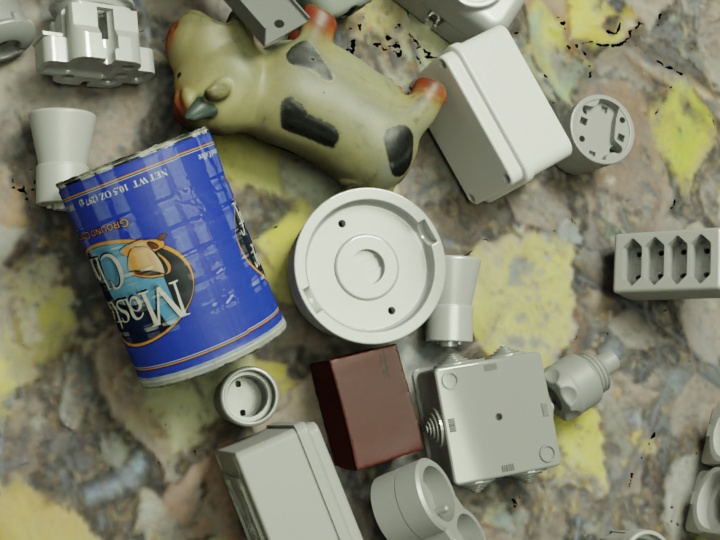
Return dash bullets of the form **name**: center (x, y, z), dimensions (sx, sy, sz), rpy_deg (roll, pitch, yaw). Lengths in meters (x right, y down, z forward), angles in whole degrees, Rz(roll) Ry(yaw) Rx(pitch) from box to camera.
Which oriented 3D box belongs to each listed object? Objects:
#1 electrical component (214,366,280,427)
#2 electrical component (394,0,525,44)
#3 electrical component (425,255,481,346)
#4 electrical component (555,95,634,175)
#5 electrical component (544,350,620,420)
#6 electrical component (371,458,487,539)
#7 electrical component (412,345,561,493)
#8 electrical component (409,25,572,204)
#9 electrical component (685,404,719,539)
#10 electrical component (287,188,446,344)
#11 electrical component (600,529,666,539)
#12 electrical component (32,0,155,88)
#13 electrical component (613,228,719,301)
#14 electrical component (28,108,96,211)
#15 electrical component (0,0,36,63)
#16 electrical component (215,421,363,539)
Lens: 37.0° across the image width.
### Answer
- **electrical component**: center (-0.079, 0.087, 0.732), dimensions (0.040, 0.046, 0.040), rpy_deg (3, 80, -17)
- **electrical component**: center (0.075, -0.217, 0.823), dimensions (0.095, 0.059, 0.053), rpy_deg (35, 73, -9)
- **electrical component**: center (0.066, 0.024, 0.792), dimensions (0.044, 0.044, 0.065), rpy_deg (4, 85, -17)
- **electrical component**: center (0.179, -0.104, 0.843), dimensions (0.055, 0.047, 0.055), rpy_deg (3, 80, -17)
- **electrical component**: center (0.168, 0.082, 0.812), dimensions (0.062, 0.043, 0.043), rpy_deg (-29, 90, -21)
- **electrical component**: center (0.047, 0.200, 0.747), dimensions (0.074, 0.052, 0.138), rpy_deg (-27, 106, 24)
- **electrical component**: center (0.093, 0.108, 0.782), dimensions (0.100, 0.048, 0.099), rpy_deg (-8, 82, -16)
- **electrical component**: center (0.095, -0.113, 0.803), dimensions (0.057, 0.078, 0.113), rpy_deg (-29, 90, -22)
- **electrical component**: center (0.315, 0.150, 0.770), dimensions (0.060, 0.186, 0.105), rpy_deg (22, 76, -13)
- **electrical component**: center (0.000, 0.000, 0.763), dimensions (0.108, 0.060, 0.108), rpy_deg (2, 83, -15)
- **electrical component**: center (0.202, 0.212, 0.799), dimensions (0.040, 0.046, 0.040), rpy_deg (3, 80, -17)
- **electrical component**: center (-0.182, -0.161, 0.734), dimensions (0.078, 0.058, 0.057), rpy_deg (0, 79, -35)
- **electrical component**: center (0.252, 0.000, 0.840), dimensions (0.076, 0.083, 0.047), rpy_deg (19, 72, -53)
- **electrical component**: center (-0.200, -0.073, 0.725), dimensions (0.044, 0.044, 0.065), rpy_deg (0, 86, -17)
- **electrical component**: center (-0.251, -0.174, 0.724), dimensions (0.048, 0.048, 0.062), rpy_deg (-24, 80, -19)
- **electrical component**: center (-0.046, 0.157, 0.699), dimensions (0.056, 0.109, 0.108), rpy_deg (-21, 88, -17)
